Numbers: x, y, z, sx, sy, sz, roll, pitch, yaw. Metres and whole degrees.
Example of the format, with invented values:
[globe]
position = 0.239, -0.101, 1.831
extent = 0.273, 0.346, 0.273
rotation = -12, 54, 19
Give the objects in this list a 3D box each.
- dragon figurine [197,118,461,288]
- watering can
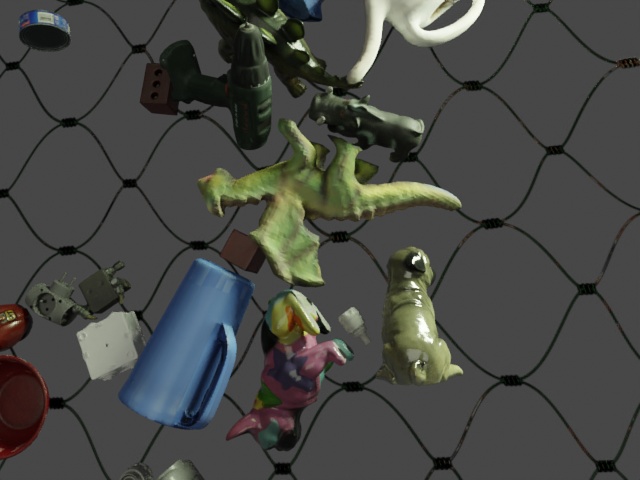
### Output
[dragon figurine]
position = 0.002, -0.041, 0.814
extent = 0.410, 0.121, 0.245
rotation = 22, 80, 2
[watering can]
position = 0.128, -0.409, 0.866
extent = 0.351, 0.102, 0.225
rotation = -35, 82, -22
